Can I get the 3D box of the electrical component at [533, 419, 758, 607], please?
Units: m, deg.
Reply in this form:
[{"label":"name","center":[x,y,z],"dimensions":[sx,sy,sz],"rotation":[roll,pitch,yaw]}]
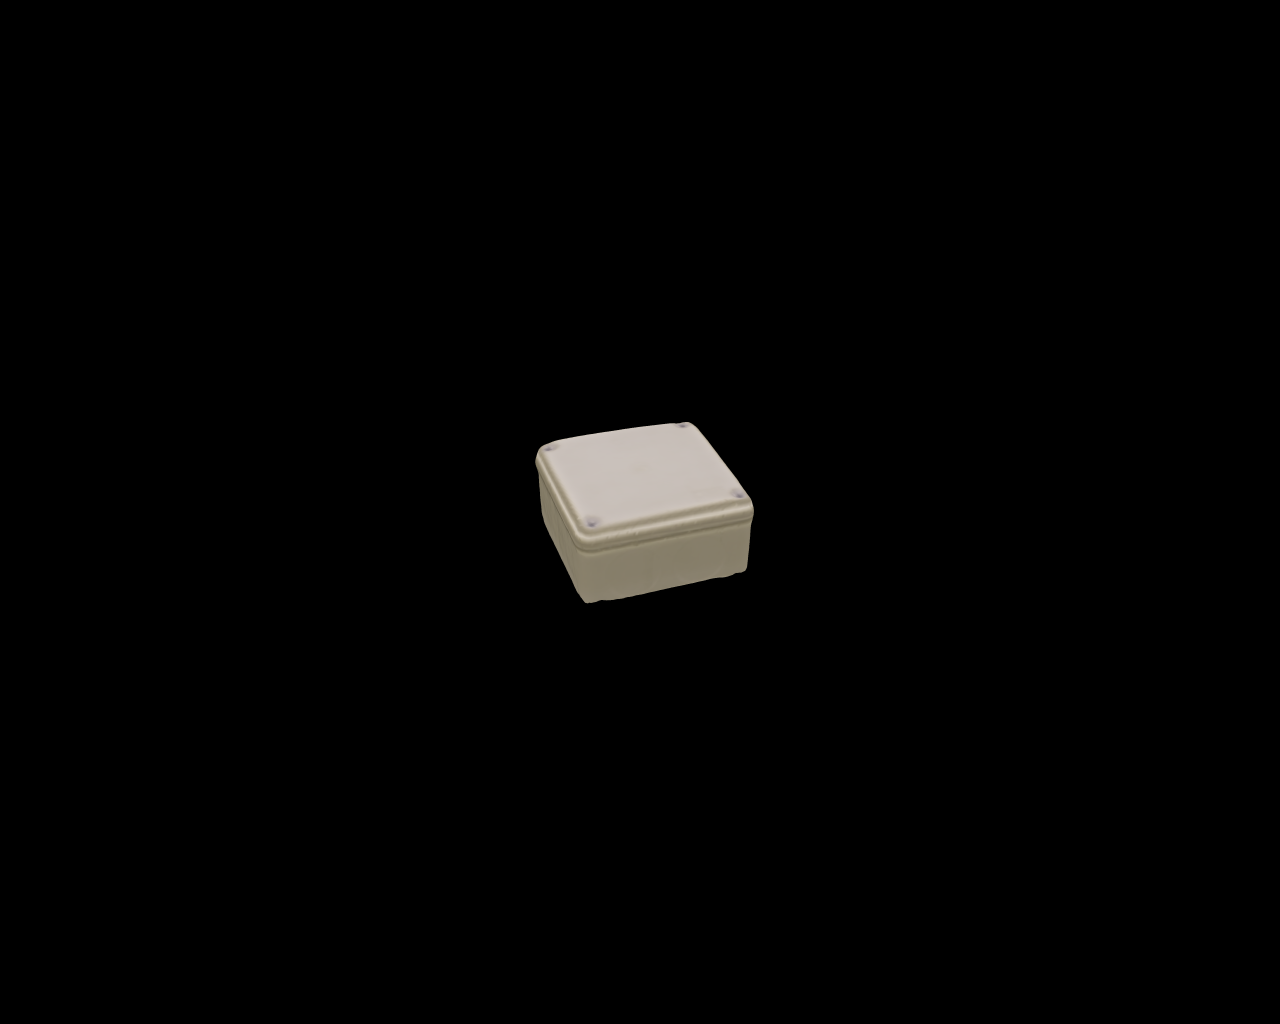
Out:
[{"label":"electrical component","center":[0.001,-0.003,0.650],"dimensions":[0.109,0.056,0.109],"rotation":[-10,35,-15]}]
